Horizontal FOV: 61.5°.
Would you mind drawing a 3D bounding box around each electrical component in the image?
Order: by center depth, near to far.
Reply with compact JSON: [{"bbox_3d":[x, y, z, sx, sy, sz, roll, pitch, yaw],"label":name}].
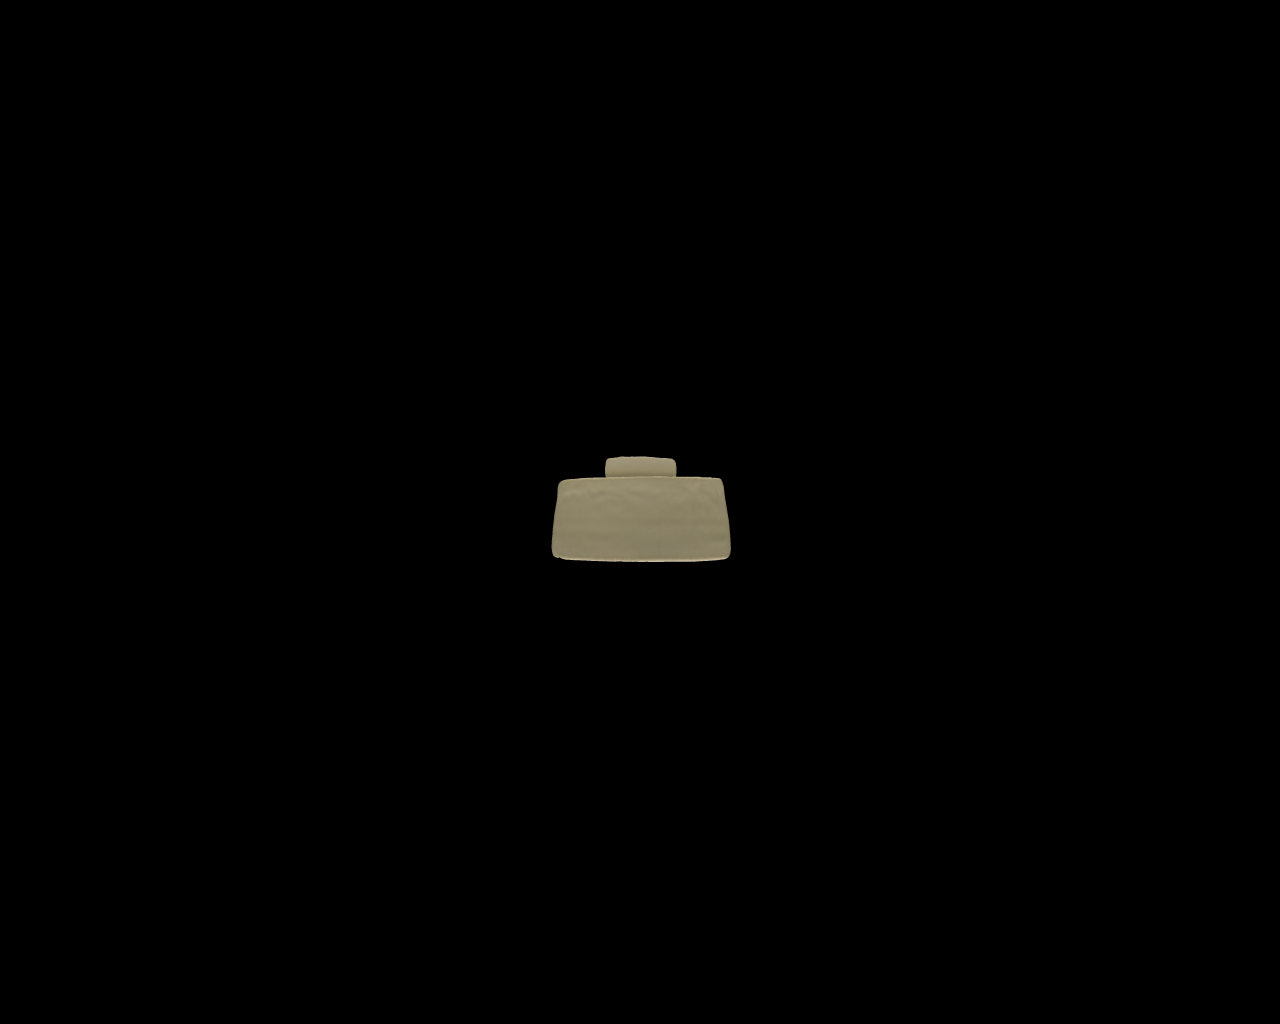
[{"bbox_3d":[0.001,-0.003,0.650,0.108,0.060,0.108,0,0,0],"label":"electrical component"}]
